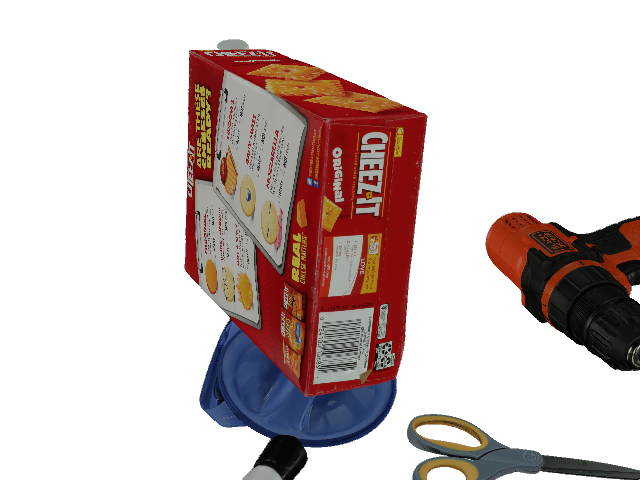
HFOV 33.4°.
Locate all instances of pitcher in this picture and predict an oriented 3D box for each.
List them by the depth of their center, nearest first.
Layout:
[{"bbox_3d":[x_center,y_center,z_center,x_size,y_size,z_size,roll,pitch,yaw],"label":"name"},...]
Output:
[{"bbox_3d":[-0.010,0.046,0.880,0.149,0.145,0.242,8,34,0],"label":"pitcher"}]

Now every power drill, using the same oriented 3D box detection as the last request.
[{"bbox_3d":[0.231,0.020,0.737,0.187,0.057,0.184,-9,28,-16],"label":"power drill"}]

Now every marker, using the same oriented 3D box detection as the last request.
[{"bbox_3d":[-0.034,0.112,0.416,0.020,0.020,0.121,0,22,24],"label":"marker"}]

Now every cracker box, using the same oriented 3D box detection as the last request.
[{"bbox_3d":[-0.020,-0.024,0.676,0.072,0.164,0.214,-5,21,-25],"label":"cracker box"}]

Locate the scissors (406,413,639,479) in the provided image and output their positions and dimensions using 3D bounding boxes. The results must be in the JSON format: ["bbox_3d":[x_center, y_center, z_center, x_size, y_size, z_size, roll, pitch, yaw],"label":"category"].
[{"bbox_3d":[0.165,0.198,0.899,0.202,0.016,0.096,16,41,15],"label":"scissors"}]

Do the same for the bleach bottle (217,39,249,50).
[{"bbox_3d":[-0.075,-0.080,1.056,0.068,0.251,0.102,28,43,34],"label":"bleach bottle"}]
